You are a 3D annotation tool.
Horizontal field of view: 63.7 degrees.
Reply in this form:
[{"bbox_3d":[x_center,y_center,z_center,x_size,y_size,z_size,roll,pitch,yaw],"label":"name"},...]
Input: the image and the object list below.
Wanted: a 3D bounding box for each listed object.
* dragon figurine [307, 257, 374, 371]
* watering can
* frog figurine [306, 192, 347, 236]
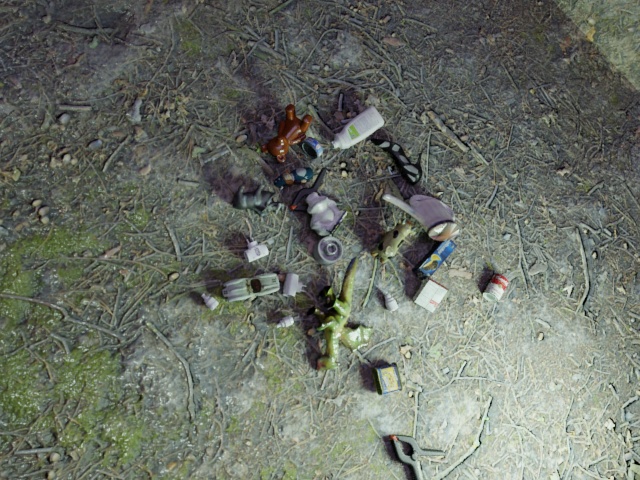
[{"bbox_3d":[0.097,0.286,1.860,0.240,0.122,0.416,46,66,-20],"label":"dragon figurine"},{"bbox_3d":[0.414,-0.099,2.033,0.348,0.102,0.229,3,43,-33],"label":"watering can"},{"bbox_3d":[0.006,-0.097,1.930,0.160,0.121,0.138,35,83,6],"label":"frog figurine"}]
